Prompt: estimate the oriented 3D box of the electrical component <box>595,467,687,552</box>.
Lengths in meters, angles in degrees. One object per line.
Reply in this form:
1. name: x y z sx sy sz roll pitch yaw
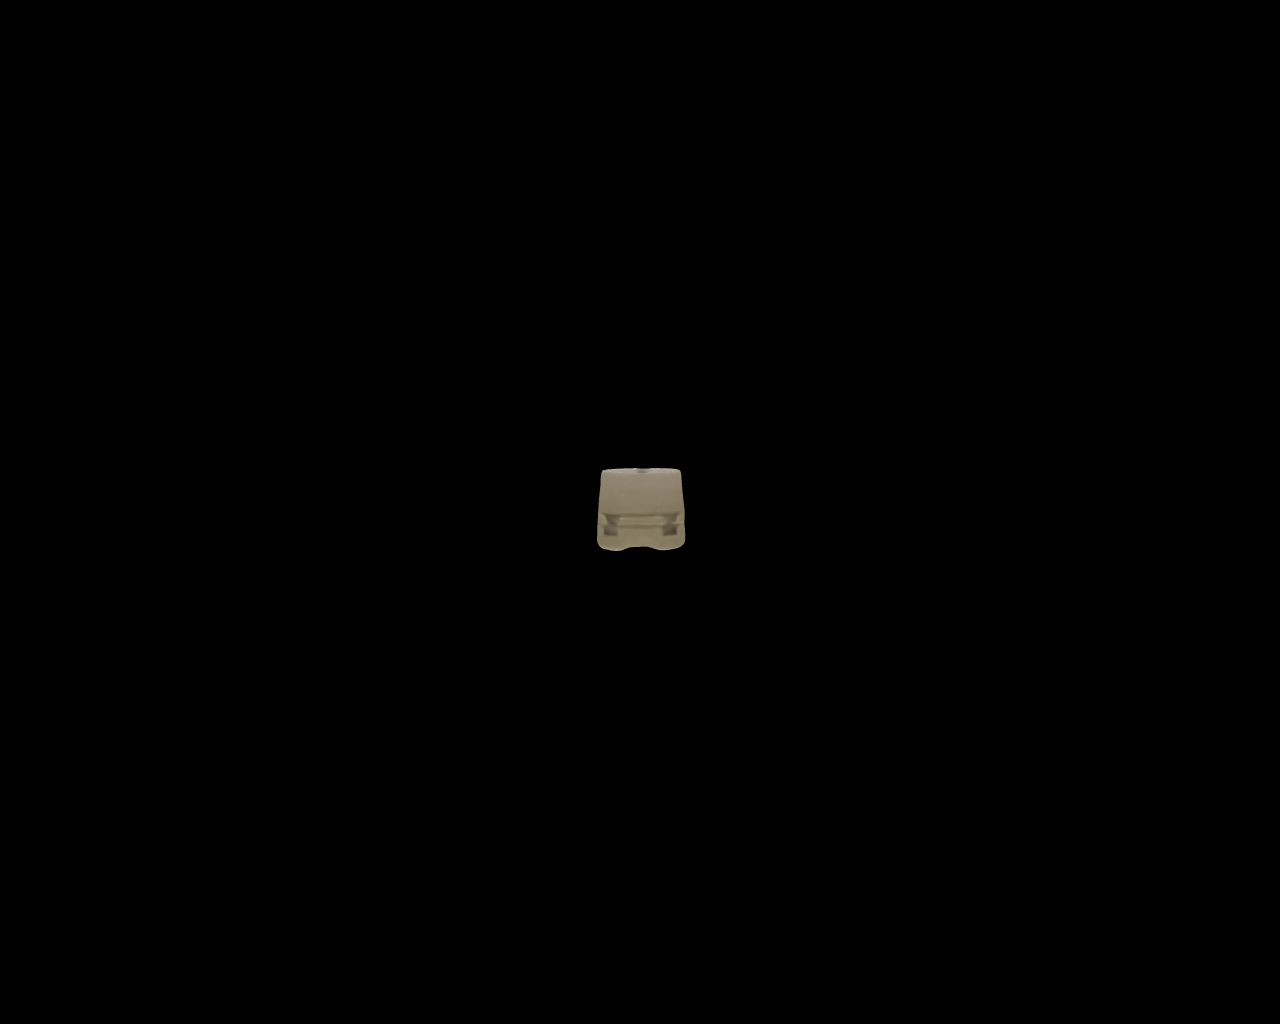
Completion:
1. electrical component: 0.001 -0.003 0.650 0.055 0.047 0.055 0 5 0
